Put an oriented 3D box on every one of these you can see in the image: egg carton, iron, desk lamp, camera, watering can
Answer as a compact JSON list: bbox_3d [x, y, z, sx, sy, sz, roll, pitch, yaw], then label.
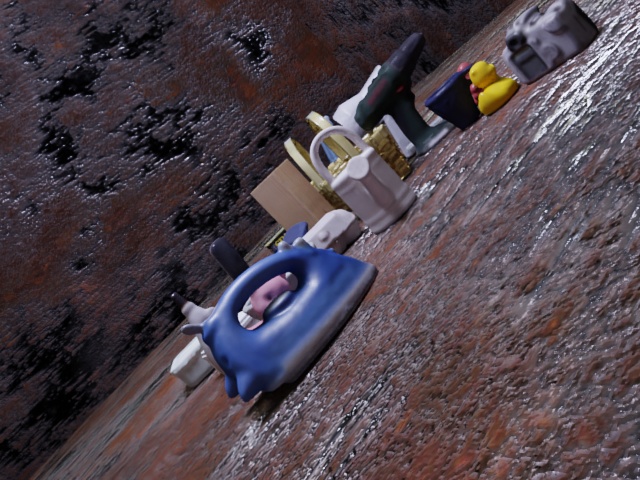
[{"bbox_3d":[0.010,0.004,1.120,0.150,0.069,0.107,-45,8,-5],"label":"egg carton"},{"bbox_3d":[-0.048,0.080,0.743,0.259,0.141,0.118,-48,9,-24],"label":"iron"},{"bbox_3d":[0.167,-0.299,1.384,0.203,0.213,0.118,-42,8,16],"label":"desk lamp"},{"bbox_3d":[0.389,-0.358,0.965,0.137,0.101,0.143,-48,8,-23],"label":"camera"},{"bbox_3d":[0.068,-0.114,0.979,0.101,0.194,0.172,-47,8,-19],"label":"watering can"}]

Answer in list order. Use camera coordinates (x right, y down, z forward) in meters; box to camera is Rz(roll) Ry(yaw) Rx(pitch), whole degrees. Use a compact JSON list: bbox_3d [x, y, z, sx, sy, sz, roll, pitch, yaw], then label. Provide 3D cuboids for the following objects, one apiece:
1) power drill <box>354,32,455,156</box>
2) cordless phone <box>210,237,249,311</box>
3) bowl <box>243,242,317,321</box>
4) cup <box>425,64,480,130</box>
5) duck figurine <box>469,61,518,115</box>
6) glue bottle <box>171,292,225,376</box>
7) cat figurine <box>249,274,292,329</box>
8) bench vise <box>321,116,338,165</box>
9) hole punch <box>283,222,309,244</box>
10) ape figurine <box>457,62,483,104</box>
[{"bbox_3d":[0.198,-0.302,1.260,0.229,0.208,0.075,-42,8,17],"label":"power drill"},{"bbox_3d":[-0.191,0.094,1.255,0.094,0.185,0.148,-37,10,40],"label":"cordless phone"},{"bbox_3d":[-0.048,0.085,0.970,0.167,0.075,0.167,-43,8,8],"label":"bowl"},{"bbox_3d":[0.277,-0.274,1.119,0.117,0.095,0.092,-41,9,26],"label":"cup"},{"bbox_3d":[0.310,-0.289,1.060,0.077,0.086,0.105,-35,12,49],"label":"duck figurine"},{"bbox_3d":[-0.179,0.148,0.942,0.078,0.173,0.037,-49,9,-32],"label":"glue bottle"},{"bbox_3d":[-0.078,0.108,0.842,0.128,0.118,0.067,-45,8,-3],"label":"cat figurine"},{"bbox_3d":[0.052,-0.232,1.604,0.208,0.220,0.121,-50,10,-35],"label":"bench vise"},{"bbox_3d":[-0.049,0.027,1.229,0.101,0.091,0.108,-50,10,-36],"label":"hole punch"},{"bbox_3d":[0.326,-0.336,1.212,0.076,0.092,0.078,-38,10,39],"label":"ape figurine"}]
